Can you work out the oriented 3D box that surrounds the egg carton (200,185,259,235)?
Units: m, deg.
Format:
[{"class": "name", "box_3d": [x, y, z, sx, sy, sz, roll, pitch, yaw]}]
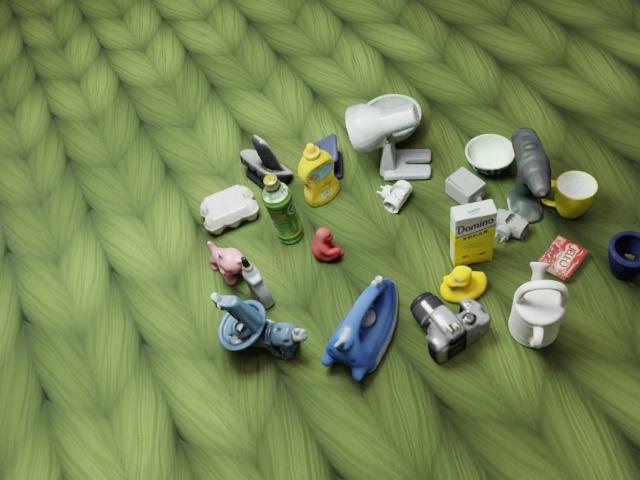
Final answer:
[{"class": "egg carton", "box_3d": [-0.239, -0.081, 1.510, 0.150, 0.069, 0.107, -24, 54, -5]}]

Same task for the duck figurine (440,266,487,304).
[{"class": "duck figurine", "box_3d": [0.318, 0.088, 1.266, 0.104, 0.086, 0.077, -15, 54, 1]}]

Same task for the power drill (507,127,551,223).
[{"class": "power drill", "box_3d": [0.479, -0.135, 1.310, 0.075, 0.209, 0.229, -5, 55, 9]}]

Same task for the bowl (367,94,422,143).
[{"class": "bowl", "box_3d": [0.197, -0.321, 1.581, 0.167, 0.075, 0.167, -6, 55, 8]}]

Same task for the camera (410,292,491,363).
[{"class": "camera", "box_3d": [0.267, 0.163, 1.215, 0.143, 0.101, 0.136, -32, 55, -10]}]

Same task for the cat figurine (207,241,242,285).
[{"class": "cat figurine", "box_3d": [-0.228, 0.046, 1.390, 0.127, 0.118, 0.067, 36, 70, 30]}]

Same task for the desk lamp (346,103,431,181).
[{"class": "desk lamp", "box_3d": [0.177, -0.258, 1.455, 0.203, 0.214, 0.118, -1, 56, 11]}]

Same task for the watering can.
[{"class": "watering can", "box_3d": [0.436, 0.126, 1.148, 0.101, 0.194, 0.172, -14, 54, 2]}]

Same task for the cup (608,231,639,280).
[{"class": "cup", "box_3d": [0.668, 0.038, 1.221, 0.117, 0.095, 0.091, -14, 54, 2]}]

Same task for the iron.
[{"class": "iron", "box_3d": [0.097, 0.161, 1.228, 0.118, 0.142, 0.258, 19, 62, 23]}]

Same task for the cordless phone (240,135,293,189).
[{"class": "cordless phone", "box_3d": [-0.157, -0.228, 1.523, 0.147, 0.185, 0.094, 34, 69, 30]}]

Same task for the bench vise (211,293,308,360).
[{"class": "bench vise", "box_3d": [-0.136, 0.168, 1.223, 0.207, 0.220, 0.121, -9, 54, 6]}]

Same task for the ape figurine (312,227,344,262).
[{"class": "ape figurine", "box_3d": [0.013, 0.005, 1.384, 0.076, 0.092, 0.077, -14, 54, 2]}]

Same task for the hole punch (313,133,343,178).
[{"class": "hole punch", "box_3d": [0.007, -0.220, 1.541, 0.101, 0.091, 0.108, -7, 55, 7]}]

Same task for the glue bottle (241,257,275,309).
[{"class": "glue bottle", "box_3d": [-0.151, 0.089, 1.310, 0.037, 0.173, 0.078, -35, 56, -12]}]
